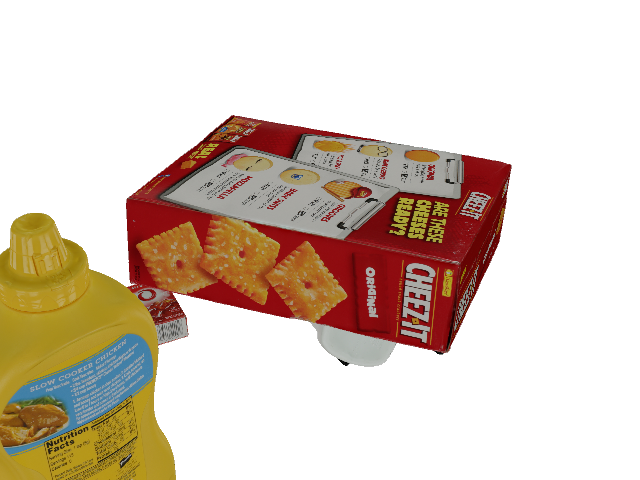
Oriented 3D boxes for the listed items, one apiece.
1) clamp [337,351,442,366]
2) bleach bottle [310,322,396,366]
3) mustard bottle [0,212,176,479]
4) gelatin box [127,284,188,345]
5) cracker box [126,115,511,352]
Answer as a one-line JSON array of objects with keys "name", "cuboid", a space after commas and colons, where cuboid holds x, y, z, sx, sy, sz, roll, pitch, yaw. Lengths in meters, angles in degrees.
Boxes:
[{"name": "clamp", "cuboid": [0.078, 0.070, 1.192, 0.120, 0.171, 0.039, 4, -43, -3]}, {"name": "bleach bottle", "cuboid": [0.007, 0.028, 0.969, 0.068, 0.102, 0.251, 21, 5, -20]}, {"name": "mustard bottle", "cuboid": [-0.121, 0.071, 0.505, 0.096, 0.192, 0.058, -25, 42, -31]}, {"name": "gelatin box", "cuboid": [-0.186, 0.077, 1.062, 0.089, 0.030, 0.073, -16, 37, -20]}, {"name": "cracker box", "cuboid": [0.004, -0.011, 0.709, 0.214, 0.072, 0.164, 12, 29, 16]}]
